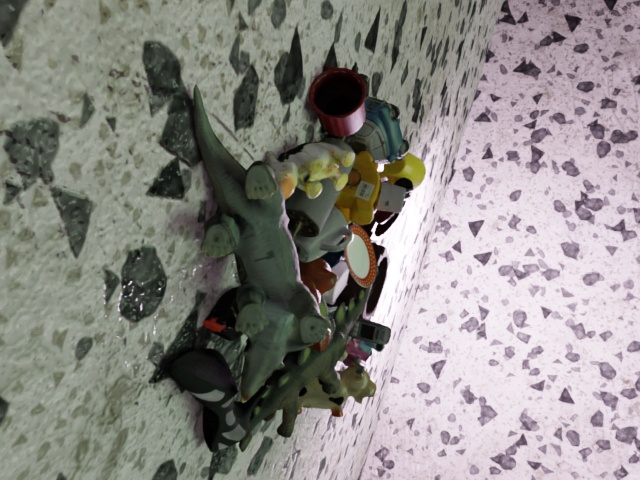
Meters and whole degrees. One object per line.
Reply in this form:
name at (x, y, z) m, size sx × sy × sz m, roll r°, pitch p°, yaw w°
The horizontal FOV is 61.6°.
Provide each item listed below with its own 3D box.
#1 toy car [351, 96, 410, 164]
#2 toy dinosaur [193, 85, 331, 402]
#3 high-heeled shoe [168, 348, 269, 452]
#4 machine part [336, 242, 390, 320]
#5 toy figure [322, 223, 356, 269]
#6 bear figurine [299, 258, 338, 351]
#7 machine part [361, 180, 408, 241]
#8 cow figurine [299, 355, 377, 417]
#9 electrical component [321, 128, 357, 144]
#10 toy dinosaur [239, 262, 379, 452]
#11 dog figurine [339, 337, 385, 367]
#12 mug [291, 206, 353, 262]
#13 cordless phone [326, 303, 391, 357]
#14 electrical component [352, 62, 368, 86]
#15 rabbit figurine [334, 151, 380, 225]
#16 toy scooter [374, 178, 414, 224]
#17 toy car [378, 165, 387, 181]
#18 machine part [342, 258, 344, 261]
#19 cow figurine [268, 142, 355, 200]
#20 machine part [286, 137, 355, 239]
toy car at (0.116, -0.216, 1.136) m, size 0.103 × 0.109 × 0.161 m, roll -47°, pitch 143°, yaw -20°
toy dinosaur at (-0.081, 0.011, 0.694) m, size 0.192 × 0.131 × 0.404 m, roll -145°, pitch -137°, yaw -76°
high-heeled shoe at (-0.171, 0.240, 0.772) m, size 0.145 × 0.086 × 0.248 m, roll -44°, pitch 142°, yaw 4°
machine part at (0.114, 0.114, 1.436) m, size 0.200 × 0.087 × 0.201 m, roll 55°, pitch 55°, yaw -67°
toy figure at (0.033, 0.001, 1.135) m, size 0.058 × 0.064 × 0.154 m, roll -42°, pitch -170°, yaw 38°
bear figurine at (-0.014, 0.096, 0.973) m, size 0.196 × 0.132 × 0.120 m, roll -41°, pitch 126°, yaw -48°
machine part at (0.163, -0.077, 1.389) m, size 0.179 × 0.056 × 0.179 m, roll -44°, pitch 159°, yaw -22°
cow figurine at (0.031, 0.327, 1.211) m, size 0.085 × 0.195 × 0.127 m, roll -112°, pitch -153°, yaw -77°
electrical component at (0.036, -0.198, 0.998) m, size 0.094 × 0.021 × 0.063 m, roll -21°, pitch 145°, yaw -37°
toy dinosaur at (-0.010, 0.224, 1.073) m, size 0.471 × 0.105 × 0.198 m, roll -44°, pitch 145°, yaw -39°
dog figurine at (0.069, 0.263, 1.411) m, size 0.108 × 0.191 × 0.219 m, roll -52°, pitch -172°, yaw -9°
mug at (-0.002, -0.003, 0.969) m, size 0.107 × 0.110 × 0.080 m, roll -42°, pitch 146°, yaw -36°
cordless phone at (0.065, 0.225, 1.225) m, size 0.089 × 0.184 × 0.146 m, roll -38°, pitch 140°, yaw -68°
electrical component at (0.055, -0.277, 0.997) m, size 0.102 × 0.045 × 0.078 m, roll -60°, pitch -174°, yaw -30°
rabbit figurine at (0.052, -0.097, 1.074) m, size 0.173 × 0.122 × 0.162 m, roll 100°, pitch 4°, yaw -66°
toy scooter at (0.120, -0.080, 1.231) m, size 0.184 × 0.075 × 0.135 m, roll -12°, pitch 156°, yaw -24°
toy car at (0.148, -0.182, 1.332) m, size 0.089 × 0.053 × 0.202 m, roll -53°, pitch 160°, yaw 2°
machine part at (0.041, 0.045, 1.238) m, size 0.084 × 0.039 × 0.138 m, roll -24°, pitch 127°, yaw -74°
cow figurine at (-0.033, -0.111, 0.822) m, size 0.167 × 0.098 × 0.068 m, roll -21°, pitch 133°, yaw -45°
machine part at (-0.002, -0.092, 0.924) m, size 0.079 × 0.079 × 0.243 m, roll 77°, pitch 35°, yaw -56°
